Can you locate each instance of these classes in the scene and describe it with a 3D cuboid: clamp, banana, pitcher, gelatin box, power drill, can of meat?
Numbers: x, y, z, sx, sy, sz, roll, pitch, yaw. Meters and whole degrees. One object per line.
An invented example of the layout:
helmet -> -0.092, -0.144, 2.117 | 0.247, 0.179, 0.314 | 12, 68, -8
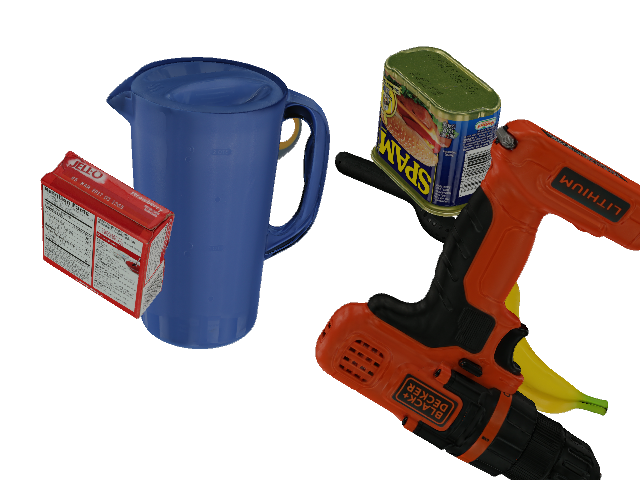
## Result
clamp -> 0.125, -0.052, 1.213 | 0.164, 0.210, 0.036 | -15, -38, -27
banana -> 0.172, 0.091, 0.923 | 0.069, 0.037, 0.198 | 7, 29, -20
pitcher -> -0.092, -0.030, 0.939 | 0.149, 0.243, 0.144 | 25, 34, 32
gelatin box -> -0.127, -0.002, 0.633 | 0.073, 0.030, 0.089 | 30, -36, 8
power drill -> 0.116, 0.042, 0.601 | 0.184, 0.188, 0.057 | 30, 13, -6
can of meat -> 0.083, -0.081, 0.771 | 0.057, 0.084, 0.102 | -17, 42, -24

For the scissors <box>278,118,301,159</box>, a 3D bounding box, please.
scissors -> -0.057, -0.068, 1.166 | 0.096, 0.202, 0.016 | -10, -8, -12
